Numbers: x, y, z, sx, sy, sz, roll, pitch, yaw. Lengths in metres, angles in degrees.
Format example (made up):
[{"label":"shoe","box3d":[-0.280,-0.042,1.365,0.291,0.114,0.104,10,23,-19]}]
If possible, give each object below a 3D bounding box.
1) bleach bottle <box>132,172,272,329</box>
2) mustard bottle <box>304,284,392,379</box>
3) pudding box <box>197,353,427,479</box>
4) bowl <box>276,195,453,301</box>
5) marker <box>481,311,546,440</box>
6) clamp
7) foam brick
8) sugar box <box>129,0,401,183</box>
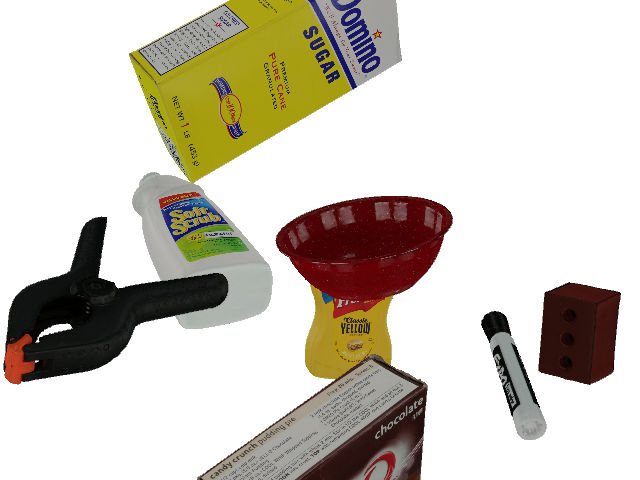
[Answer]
[{"label":"bleach bottle","box3d":[-0.142,-0.005,1.101,0.102,0.068,0.251,-9,32,-25]},{"label":"mustard bottle","box3d":[0.036,0.057,1.185,0.096,0.192,0.058,1,15,-11]},{"label":"pudding box","box3d":[-0.001,0.116,0.481,0.039,0.090,0.113,28,45,33]},{"label":"bowl","box3d":[0.043,0.012,0.972,0.162,0.055,0.162,-9,21,3]},{"label":"marker","box3d":[0.128,0.086,0.716,0.020,0.020,0.121,0,31,-4]},{"label":"clamp","box3d":[-0.157,0.037,0.719,0.120,0.039,0.171,25,31,27]},{"label":"foam brick","box3d":[0.232,0.083,0.958,0.053,0.078,0.051,11,17,37]},{"label":"sugar box","box3d":[-0.030,-0.120,0.703,0.176,0.048,0.093,-30,-37,-13]}]
